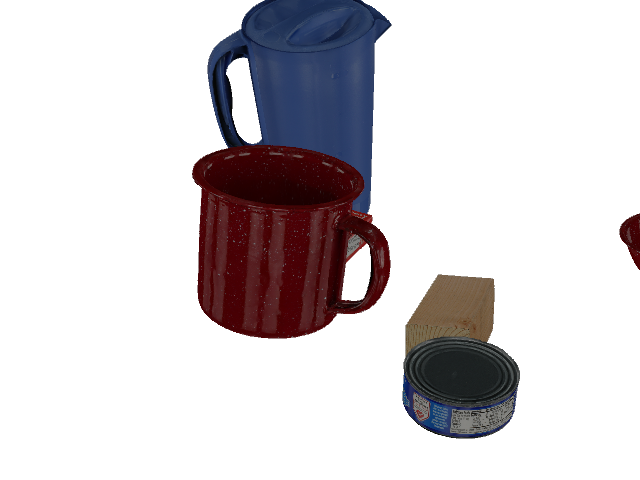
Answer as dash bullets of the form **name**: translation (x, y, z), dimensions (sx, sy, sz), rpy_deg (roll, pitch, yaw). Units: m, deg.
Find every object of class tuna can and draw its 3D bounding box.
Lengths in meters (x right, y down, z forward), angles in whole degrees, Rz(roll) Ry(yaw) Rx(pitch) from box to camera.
- **tuna can**: translation (0.104, 0.109, 0.795), dimensions (0.086, 0.034, 0.086), rpy_deg (1, 29, -1)

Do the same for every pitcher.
- **pitcher**: translation (-0.015, -0.125, 1.113), dimensions (0.149, 0.243, 0.144), rpy_deg (16, 43, 23)

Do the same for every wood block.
- **wood block**: translation (0.192, 0.127, 1.555), dimensions (0.091, 0.090, 0.205), rpy_deg (4, 19, 17)

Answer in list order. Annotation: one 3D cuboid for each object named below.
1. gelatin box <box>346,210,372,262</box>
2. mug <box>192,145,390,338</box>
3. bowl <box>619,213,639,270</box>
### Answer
- **gelatin box**: translation (-0.011, -0.009, 0.922), dimensions (0.089, 0.030, 0.073), rpy_deg (17, 30, 22)
- **mug**: translation (-0.015, 0.004, 0.584), dimensions (0.117, 0.081, 0.093), rpy_deg (17, 27, 23)
- **bowl**: translation (0.403, 0.018, 1.146), dimensions (0.162, 0.055, 0.162), rpy_deg (-3, 24, 1)
